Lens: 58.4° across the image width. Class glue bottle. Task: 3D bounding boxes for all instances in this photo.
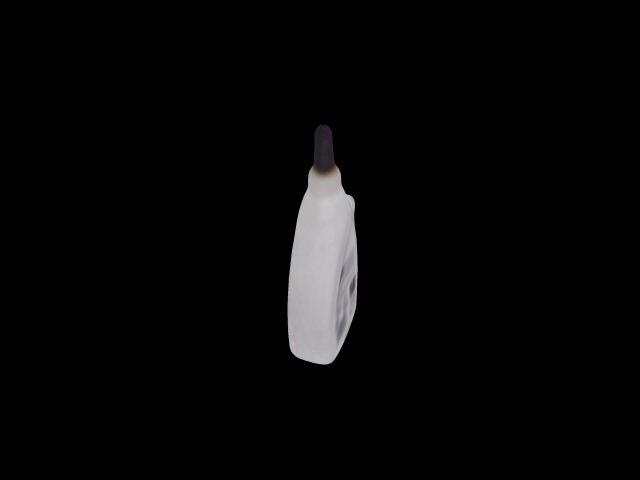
[{"bbox_3d":[0.004,0.001,0.400,0.037,0.173,0.078,11,36,16],"label":"glue bottle"}]
